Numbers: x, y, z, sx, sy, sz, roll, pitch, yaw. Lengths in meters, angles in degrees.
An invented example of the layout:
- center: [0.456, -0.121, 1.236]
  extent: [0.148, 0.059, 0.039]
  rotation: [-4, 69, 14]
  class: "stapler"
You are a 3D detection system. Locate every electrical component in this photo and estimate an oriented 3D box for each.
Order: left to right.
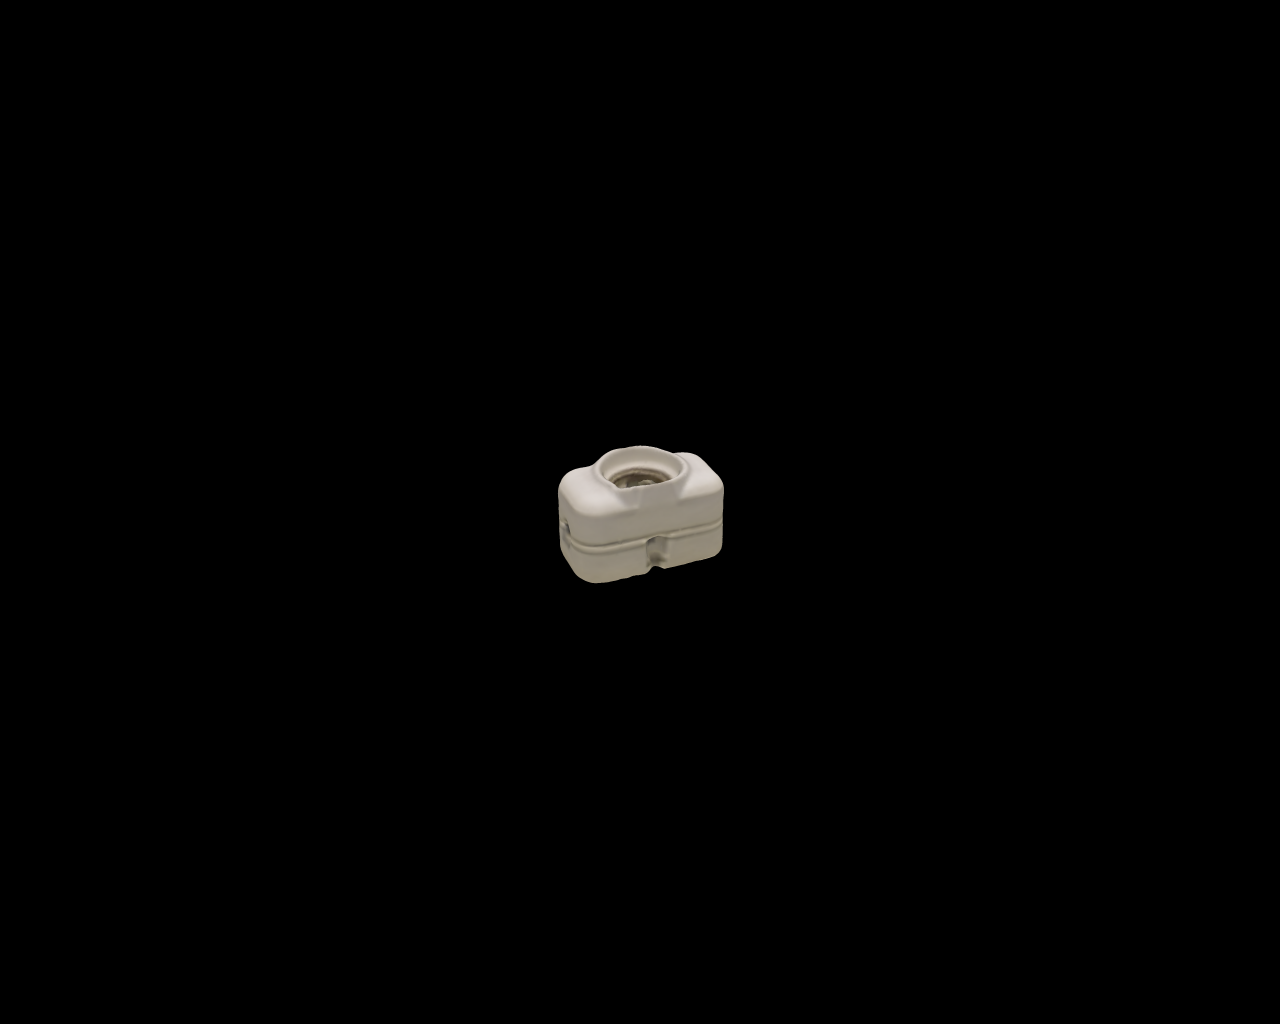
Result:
- center: [0.001, -0.003, 0.650]
  extent: [0.095, 0.059, 0.054]
  rotation: [-11, 32, -18]
  class: "electrical component"
